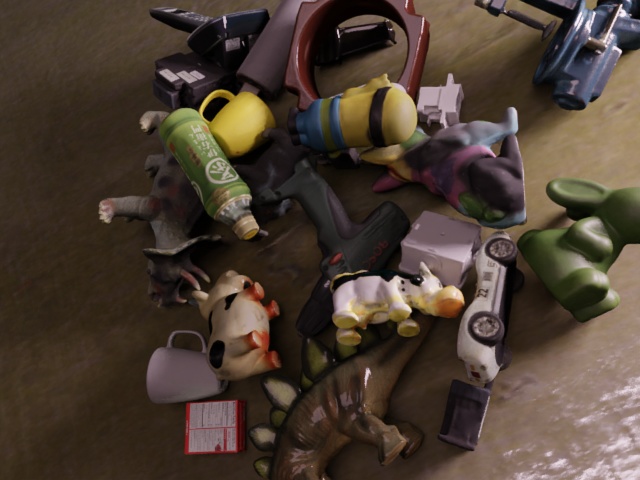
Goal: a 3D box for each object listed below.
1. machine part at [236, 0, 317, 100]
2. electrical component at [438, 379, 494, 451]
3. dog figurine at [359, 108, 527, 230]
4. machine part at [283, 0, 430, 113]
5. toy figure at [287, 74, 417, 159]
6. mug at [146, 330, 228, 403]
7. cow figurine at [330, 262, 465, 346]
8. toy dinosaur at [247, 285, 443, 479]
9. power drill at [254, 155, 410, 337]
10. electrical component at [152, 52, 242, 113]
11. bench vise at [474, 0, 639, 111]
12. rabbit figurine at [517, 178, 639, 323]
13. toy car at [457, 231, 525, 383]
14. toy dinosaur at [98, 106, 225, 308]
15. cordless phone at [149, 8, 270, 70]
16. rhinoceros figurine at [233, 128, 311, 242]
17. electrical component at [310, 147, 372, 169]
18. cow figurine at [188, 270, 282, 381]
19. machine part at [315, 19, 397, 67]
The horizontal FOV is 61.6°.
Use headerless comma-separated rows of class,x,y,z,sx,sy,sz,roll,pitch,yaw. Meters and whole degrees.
machine part,-0.068,-0.330,0.920,0.079,0.079,0.243,29,85,24
electrical component,0.188,0.197,0.673,0.048,0.074,0.119,13,83,21
dog figurine,0.166,-0.091,0.745,0.219,0.108,0.191,-7,52,22
machine part,0.057,-0.276,0.828,0.202,0.087,0.200,14,96,19
toy figure,0.044,-0.161,0.746,0.180,0.082,0.089,-7,65,15
mug,-0.193,0.193,0.812,0.107,0.080,0.109,1,69,8
cow figurine,0.096,0.072,0.695,0.167,0.068,0.098,-11,45,8
toy dinosaur,0.034,0.214,0.709,0.471,0.105,0.199,-42,61,-8
power drill,-0.002,-0.002,0.771,0.232,0.086,0.207,-41,83,-2
electrical component,-0.221,-0.277,0.937,0.134,0.058,0.115,-33,57,-31
bench vise,0.337,-0.306,0.736,0.241,0.129,0.223,26,103,6
rabbit figurine,0.344,-0.004,0.659,0.170,0.121,0.159,-39,44,19
toy car,0.214,0.078,0.668,0.056,0.073,0.202,0,50,31
toy dinosaur,-0.225,-0.097,0.891,0.192,0.131,0.405,12,70,4
cordless phone,-0.194,-0.377,0.945,0.184,0.146,0.088,28,129,23
rhinoceros figurine,-0.082,-0.087,0.860,0.112,0.073,0.190,31,84,14
electrical component,0.035,-0.131,0.830,0.094,0.063,0.021,5,76,19
cow figurine,-0.127,0.119,0.780,0.127,0.085,0.195,-26,36,11
machine part,0.057,-0.334,0.899,0.139,0.039,0.084,-4,67,20
